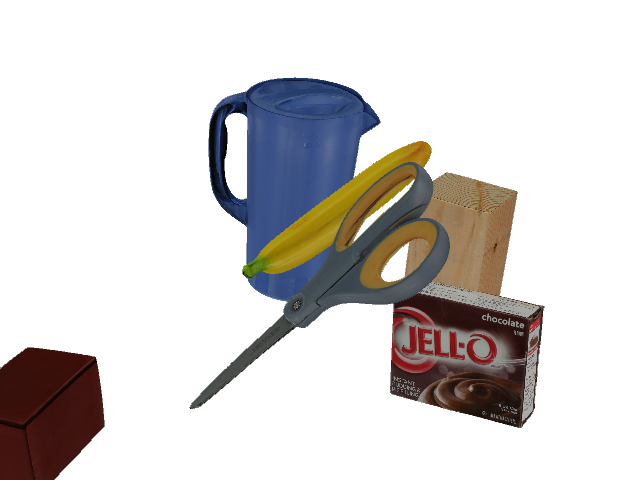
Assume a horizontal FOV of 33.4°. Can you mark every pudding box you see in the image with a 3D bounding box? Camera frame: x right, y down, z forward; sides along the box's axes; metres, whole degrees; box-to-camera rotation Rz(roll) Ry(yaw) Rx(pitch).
[{"bbox_3d":[0.110,0.084,0.818,0.114,0.090,0.039,10,22,26],"label":"pudding box"}]

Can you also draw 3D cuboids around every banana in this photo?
[{"bbox_3d":[0.018,-0.023,0.958,0.198,0.037,0.069,-37,7,5],"label":"banana"}]

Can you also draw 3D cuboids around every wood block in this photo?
[{"bbox_3d":[0.152,0.040,1.211,0.090,0.206,0.090,18,26,26],"label":"wood block"}]

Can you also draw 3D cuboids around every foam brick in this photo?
[{"bbox_3d":[-0.176,0.108,0.653,0.053,0.051,0.078,7,27,21],"label":"foam brick"}]

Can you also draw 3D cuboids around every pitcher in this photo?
[{"bbox_3d":[-0.036,-0.057,1.223,0.144,0.243,0.149,-19,36,-40],"label":"pitcher"}]

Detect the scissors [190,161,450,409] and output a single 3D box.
[{"bbox_3d":[0.002,0.042,0.609,0.016,0.202,0.096,36,5,-34],"label":"scissors"}]
